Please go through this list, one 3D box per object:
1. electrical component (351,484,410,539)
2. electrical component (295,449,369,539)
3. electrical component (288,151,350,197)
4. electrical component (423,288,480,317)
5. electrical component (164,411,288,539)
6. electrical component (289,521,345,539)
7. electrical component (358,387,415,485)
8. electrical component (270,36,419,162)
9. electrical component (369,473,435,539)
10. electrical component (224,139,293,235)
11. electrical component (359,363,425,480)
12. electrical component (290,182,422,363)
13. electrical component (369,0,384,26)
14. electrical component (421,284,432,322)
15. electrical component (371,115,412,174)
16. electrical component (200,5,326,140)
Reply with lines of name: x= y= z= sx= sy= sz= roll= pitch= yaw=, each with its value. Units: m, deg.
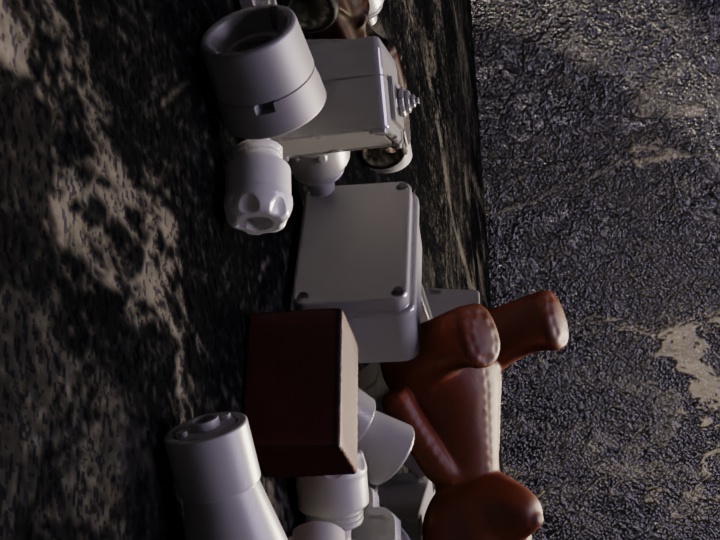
electrical component: x=0.003 y=0.181 z=0.682 sx=0.057 sy=0.058 sz=0.078 roll=59 pitch=28 yaw=-62
electrical component: x=-0.016 y=0.138 z=0.639 sx=0.043 sy=0.043 sz=0.062 roll=-39 pitch=125 yaw=-78
electrical component: x=-0.027 y=-0.072 z=0.681 sx=0.062 sy=0.048 sz=0.048 roll=83 pitch=8 yaw=-53
electrical component: x=0.068 y=0.062 z=0.993 sx=0.048 sy=0.100 sz=0.099 roll=93 pitch=0 yaw=-52
electrical component: x=-0.057 y=0.092 z=0.442 sx=0.044 sy=0.044 sz=0.065 roll=-56 pitch=135 yaw=-74
electrical component: x=-0.023 y=0.168 z=0.595 sx=0.046 sy=0.040 sz=0.040 roll=-92 pitch=171 yaw=-53
electrical component: x=0.000 y=0.102 z=0.677 sx=0.055 sy=0.045 sz=0.045 roll=38 pitch=29 yaw=-16
electrical component: x=-0.015 y=-0.100 z=0.611 sx=0.062 sy=0.096 sz=0.061 roll=11 pitch=74 yaw=-79
electrical component: x=0.030 y=0.220 z=0.815 sx=0.109 sy=0.056 sz=0.108 roll=-40 pitch=124 yaw=-78
electrical component: x=-0.052 y=-0.051 z=0.554 sx=0.035 sy=0.035 sz=0.061 roll=64 pitch=21 yaw=-63
electrical component: x=0.047 y=0.109 z=0.831 sx=0.096 sy=0.061 sz=0.061 roll=42 pitch=25 yaw=-16
electrical component: x=0.000 y=0.000 z=0.699 sx=0.057 sy=0.078 sz=0.113 roll=79 pitch=11 yaw=-46
electrical component: x=0.001 y=-0.235 z=0.923 sx=0.062 sy=0.043 sz=0.043 roll=70 pitch=18 yaw=-60
electrical component: x=0.029 y=0.011 z=0.894 sx=0.099 sy=0.064 sz=0.099 roll=-5 pitch=90 yaw=-80
electrical component: x=0.022 y=-0.143 z=0.987 sx=0.079 sy=0.044 sz=0.077 roll=-84 pitch=165 yaw=-45
electrical component: x=-0.050 y=-0.101 z=0.542 sx=0.055 sy=0.055 sz=0.047 roll=-84 pitch=161 yaw=-48
